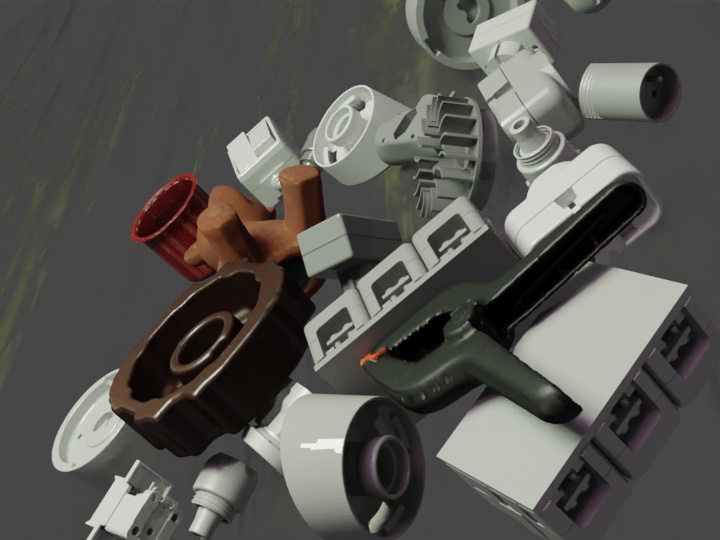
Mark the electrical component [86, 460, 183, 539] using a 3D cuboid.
[{"bbox_3d":[-0.181,0.202,0.875,0.064,0.042,0.081,1,54,47],"label":"electrical component"}]

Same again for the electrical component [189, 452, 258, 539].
[{"bbox_3d":[-0.108,0.174,0.816,0.043,0.043,0.062,-6,49,48],"label":"electrical component"}]

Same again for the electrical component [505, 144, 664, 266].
[{"bbox_3d":[0.151,-0.038,0.742,0.095,0.054,0.059,-40,30,9],"label":"electrical component"}]

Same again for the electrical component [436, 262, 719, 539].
[{"bbox_3d":[0.130,0.077,0.619,0.150,0.062,0.089,-52,30,-12],"label":"electrical component"}]

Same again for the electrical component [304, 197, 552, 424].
[{"bbox_3d":[0.047,0.032,0.750,0.150,0.089,0.061,-40,30,9],"label":"electrical component"}]

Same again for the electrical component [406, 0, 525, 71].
[{"bbox_3d":[0.095,-0.248,1.022,0.108,0.108,0.060,-44,24,3],"label":"electrical component"}]

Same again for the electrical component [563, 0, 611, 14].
[{"bbox_3d":[0.198,-0.258,0.966,0.048,0.048,0.062,-41,23,7],"label":"electrical component"}]

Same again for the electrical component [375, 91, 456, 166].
[{"bbox_3d":[0.062,-0.132,0.980,0.077,0.043,0.079,1,53,52],"label":"electrical component"}]

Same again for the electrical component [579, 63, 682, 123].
[{"bbox_3d":[0.197,-0.135,0.814,0.043,0.043,0.081,-53,30,-13],"label":"electrical component"}]

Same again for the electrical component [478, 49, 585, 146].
[{"bbox_3d":[0.142,-0.136,0.875,0.059,0.054,0.095,-37,31,15],"label":"electrical component"}]

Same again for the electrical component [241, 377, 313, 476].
[{"bbox_3d":[-0.051,0.120,0.798,0.057,0.058,0.078,-48,30,-11],"label":"electrical component"}]

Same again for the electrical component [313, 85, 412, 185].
[{"bbox_3d":[0.003,-0.130,1.056,0.099,0.064,0.099,-34,42,36],"label":"electrical component"}]

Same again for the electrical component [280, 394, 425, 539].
[{"bbox_3d":[-0.004,0.127,0.692,0.064,0.099,0.099,-11,44,36],"label":"electrical component"}]

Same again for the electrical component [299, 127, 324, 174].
[{"bbox_3d":[-0.046,-0.114,1.102,0.035,0.035,0.061,-6,51,48],"label":"electrical component"}]

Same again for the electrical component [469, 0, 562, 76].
[{"bbox_3d":[0.135,-0.189,0.955,0.066,0.047,0.076,-17,40,40],"label":"electrical component"}]

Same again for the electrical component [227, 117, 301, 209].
[{"bbox_3d":[-0.098,-0.114,1.138,0.062,0.061,0.096,-41,30,7],"label":"electrical component"}]

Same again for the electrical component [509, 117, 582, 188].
[{"bbox_3d":[0.137,-0.089,0.814,0.048,0.062,0.048,-31,33,23],"label":"electrical component"}]

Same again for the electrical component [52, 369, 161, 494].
[{"bbox_3d":[-0.215,0.148,0.963,0.108,0.060,0.108,-31,33,23],"label":"electrical component"}]

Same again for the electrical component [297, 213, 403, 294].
[{"bbox_3d":[0.000,0.000,0.874,0.047,0.083,0.075,-26,74,31],"label":"electrical component"}]
